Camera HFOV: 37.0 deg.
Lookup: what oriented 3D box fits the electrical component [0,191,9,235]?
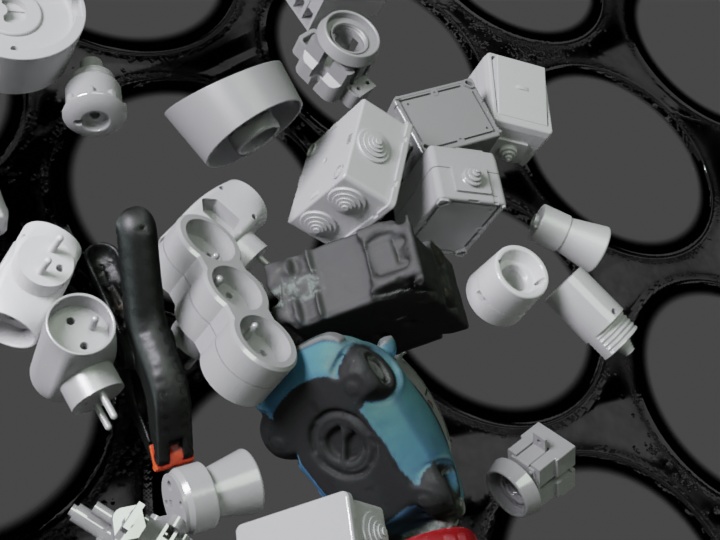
[{"bbox_3d":[-0.271,-0.051,0.744,0.043,0.043,0.062,-13,66,-31],"label":"electrical component"}]

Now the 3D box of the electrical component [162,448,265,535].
[{"bbox_3d":[-0.096,0.145,0.705,0.055,0.045,0.045,-12,67,-30],"label":"electrical component"}]

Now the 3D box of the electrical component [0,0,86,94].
[{"bbox_3d":[-0.267,-0.183,0.815,0.108,0.060,0.108,12,56,-19],"label":"electrical component"}]

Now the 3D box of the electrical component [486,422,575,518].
[{"bbox_3d":[0.128,0.152,0.802,0.055,0.066,0.048,-31,42,-28],"label":"electrical component"}]

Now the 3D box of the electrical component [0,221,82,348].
[{"bbox_3d":[-0.215,0.002,0.714,0.044,0.079,0.077,30,52,-18],"label":"electrical component"}]

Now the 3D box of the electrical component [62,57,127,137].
[{"bbox_3d":[-0.205,-0.137,0.827,0.048,0.048,0.062,4,53,-23],"label":"electrical component"}]

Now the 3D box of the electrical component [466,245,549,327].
[{"bbox_3d":[0.123,0.012,0.889,0.055,0.047,0.055,12,57,-19],"label":"electrical component"}]

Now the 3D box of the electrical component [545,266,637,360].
[{"bbox_3d":[0.200,0.040,0.911,0.081,0.043,0.043,46,53,6],"label":"electrical component"}]

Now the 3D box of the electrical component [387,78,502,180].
[{"bbox_3d":[0.062,-0.116,0.934,0.096,0.061,0.061,-18,70,-24],"label":"electrical component"}]

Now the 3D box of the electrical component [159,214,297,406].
[{"bbox_3d":[-0.102,0.036,0.726,0.052,0.073,0.138,6,44,-49],"label":"electrical component"}]

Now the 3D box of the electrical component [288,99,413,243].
[{"bbox_3d":[-0.009,-0.075,0.849,0.048,0.100,0.099,29,52,-22],"label":"electrical component"}]

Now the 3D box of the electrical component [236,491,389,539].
[{"bbox_3d":[-0.026,0.196,0.676,0.048,0.100,0.099,31,42,-51],"label":"electrical component"}]

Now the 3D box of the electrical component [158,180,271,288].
[{"bbox_3d":[-0.096,-0.018,0.805,0.079,0.043,0.077,42,52,3],"label":"electrical component"}]

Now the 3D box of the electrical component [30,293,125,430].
[{"bbox_3d":[-0.178,0.066,0.694,0.043,0.077,0.079,-23,73,-34],"label":"electrical component"}]

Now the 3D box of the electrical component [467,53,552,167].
[{"bbox_3d":[0.136,-0.143,0.982,0.062,0.061,0.096,11,57,-19],"label":"electrical component"}]

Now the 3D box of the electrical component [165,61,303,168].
[{"bbox_3d":[-0.097,-0.126,0.841,0.099,0.099,0.064,-30,83,-36],"label":"electrical component"}]

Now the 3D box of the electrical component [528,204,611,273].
[{"bbox_3d":[0.182,-0.031,0.948,0.065,0.044,0.044,24,53,-4],"label":"electrical component"}]

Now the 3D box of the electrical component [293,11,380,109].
[{"bbox_3d":[-0.017,-0.188,0.939,0.078,0.057,0.058,46,53,6],"label":"electrical component"}]

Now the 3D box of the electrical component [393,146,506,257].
[{"bbox_3d":[0.073,-0.062,0.880,0.062,0.096,0.061,5,58,-22],"label":"electrical component"}]
